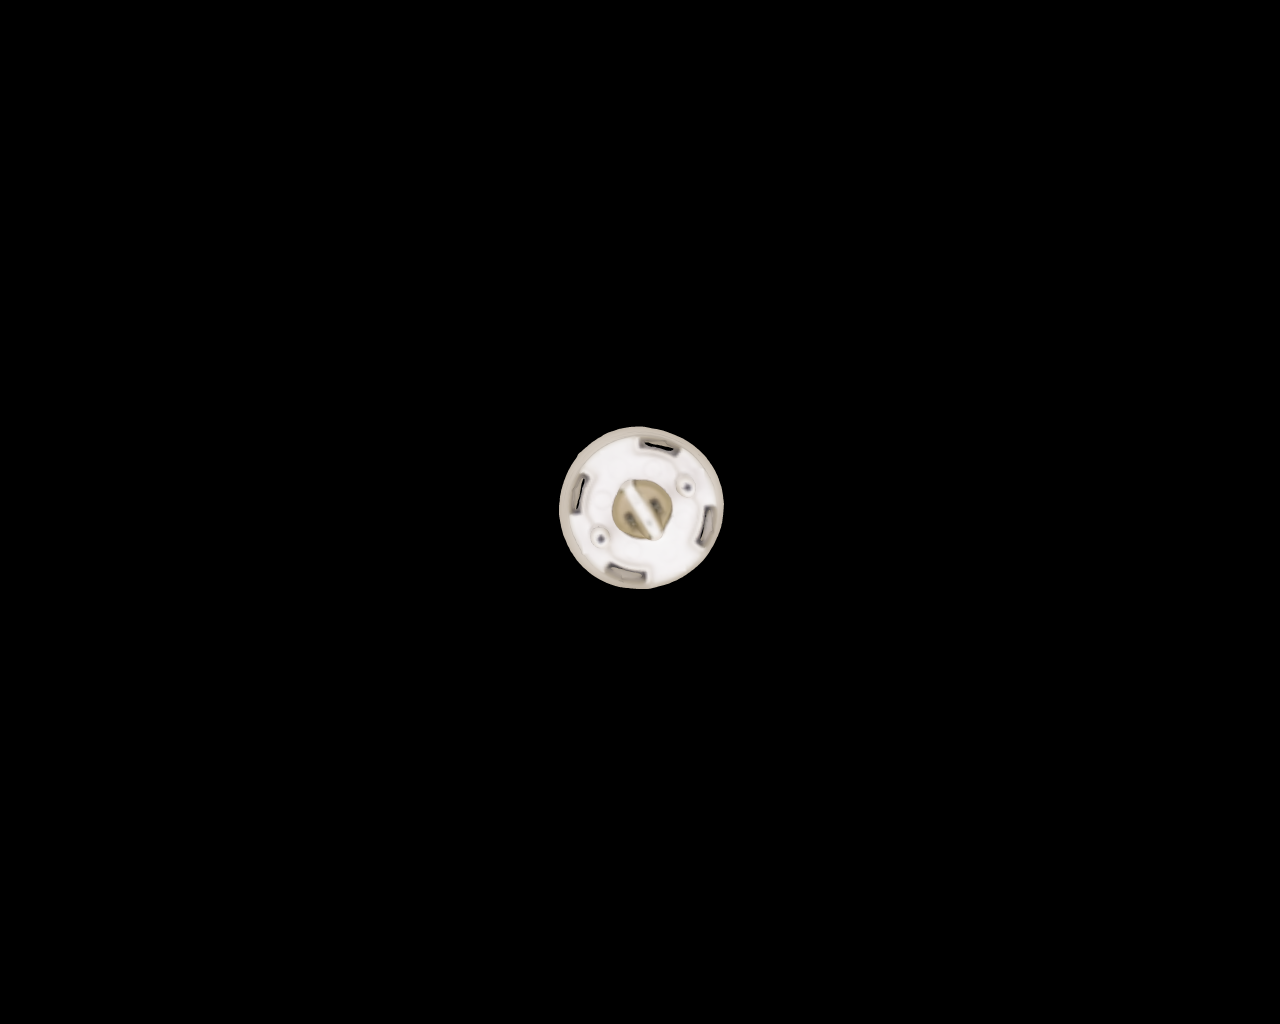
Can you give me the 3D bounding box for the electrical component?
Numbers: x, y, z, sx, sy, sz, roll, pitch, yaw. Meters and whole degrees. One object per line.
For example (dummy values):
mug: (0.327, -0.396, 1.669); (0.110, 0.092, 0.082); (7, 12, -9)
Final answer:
electrical component: (0.001, -0.003, 0.650); (0.099, 0.099, 0.064); (0, 4, 0)
